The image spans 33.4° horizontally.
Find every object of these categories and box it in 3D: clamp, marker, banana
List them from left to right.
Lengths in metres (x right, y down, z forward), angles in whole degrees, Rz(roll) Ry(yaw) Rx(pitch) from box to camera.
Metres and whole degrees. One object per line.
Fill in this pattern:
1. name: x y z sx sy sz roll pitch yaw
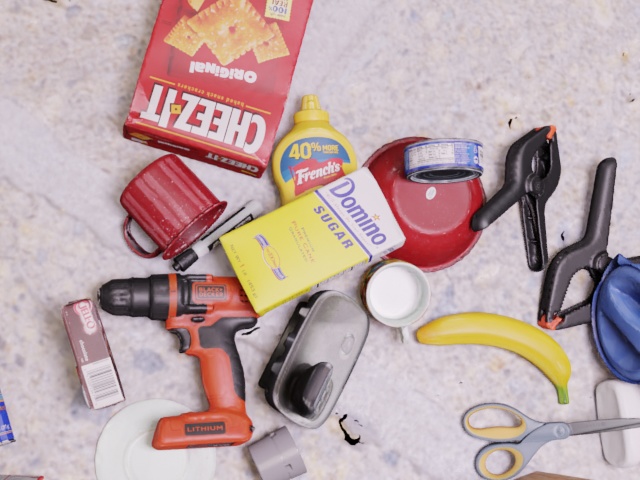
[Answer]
1. marker: -0.114 -0.004 1.179 0.121 0.020 0.020 -38 89 -20
2. banana: 0.209 0.120 1.212 0.197 0.037 0.069 24 77 -5
3. clamp: 0.231 -0.059 1.229 0.120 0.039 0.171 23 72 -39
4. clamp: 0.324 0.018 1.244 0.210 0.036 0.164 -40 97 -10

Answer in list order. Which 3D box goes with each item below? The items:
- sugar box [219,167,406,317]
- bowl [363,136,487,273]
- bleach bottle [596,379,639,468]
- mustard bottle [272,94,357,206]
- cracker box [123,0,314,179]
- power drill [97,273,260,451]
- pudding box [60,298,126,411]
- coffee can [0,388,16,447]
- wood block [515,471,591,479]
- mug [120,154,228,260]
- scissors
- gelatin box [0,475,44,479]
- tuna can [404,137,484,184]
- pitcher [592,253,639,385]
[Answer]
1. sugar box: -0.008 0.001 1.131 0.176 0.048 0.093 -27 81 -2
2. bowl: 0.121 -0.046 1.215 0.162 0.055 0.162 2 80 -9
3. bleach bottle: 0.448 0.196 1.228 0.250 0.068 0.102 -5 83 -13
4. mustard bottle: -0.005 -0.069 1.196 0.096 0.058 0.191 -3 81 -4
5. cracker box: -0.111 -0.196 1.192 0.164 0.072 0.213 16 79 -6
6. power drill: -0.142 0.126 1.132 0.184 0.057 0.187 0 75 -12
7. pudding box: -0.235 0.120 1.111 0.039 0.090 0.113 -16 84 -10
8. coffee can: -0.376 0.152 1.076 0.102 0.103 0.140 -16 84 -12
9. wood block: 0.239 0.300 1.102 0.090 0.206 0.091 -15 84 -12
10. mug: -0.168 -0.031 1.155 0.081 0.093 0.117 47 113 5
11. scissors: 0.257 0.229 1.182 0.202 0.016 0.096 8 91 13
12. gelatin box: -0.320 0.256 1.075 0.073 0.089 0.030 3 83 -9
13. tuna can: 0.133 -0.084 1.150 0.086 0.086 0.034 0 82 -10
14. pitcher: 0.443 0.094 1.197 0.242 0.145 0.149 -4 105 -20
